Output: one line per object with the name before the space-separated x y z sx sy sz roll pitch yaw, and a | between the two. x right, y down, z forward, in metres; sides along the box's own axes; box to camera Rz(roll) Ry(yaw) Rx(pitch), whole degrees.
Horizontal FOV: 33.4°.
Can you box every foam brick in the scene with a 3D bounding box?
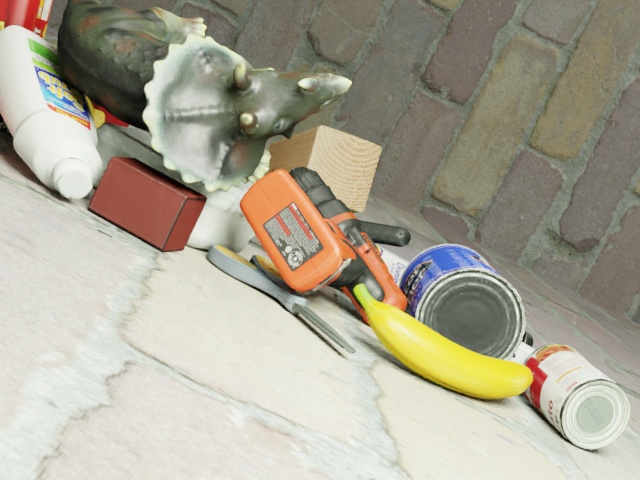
foam brick | -0.145 -0.031 0.902 0.078 0.051 0.053 29 8 12

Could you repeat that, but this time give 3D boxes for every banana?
banana | 0.114 0.098 0.915 0.197 0.037 0.069 30 39 -22

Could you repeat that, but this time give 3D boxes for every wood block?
wood block | -0.007 -0.087 1.422 0.090 0.091 0.206 18 -7 -19

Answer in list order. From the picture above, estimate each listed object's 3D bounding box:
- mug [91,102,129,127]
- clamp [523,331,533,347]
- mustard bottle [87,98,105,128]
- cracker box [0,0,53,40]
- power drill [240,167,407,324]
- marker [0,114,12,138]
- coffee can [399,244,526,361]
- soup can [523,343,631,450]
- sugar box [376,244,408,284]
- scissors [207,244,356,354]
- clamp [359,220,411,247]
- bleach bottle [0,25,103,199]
mug | -0.259 -0.158 1.229 0.082 0.117 0.093 10 37 25
clamp | 0.185 0.092 1.264 0.165 0.036 0.209 28 1 18
mustard bottle | -0.305 -0.147 1.131 0.191 0.058 0.096 23 0 -28
cracker box | -0.408 -0.288 1.190 0.214 0.164 0.072 16 6 6
power drill | -0.002 -0.008 0.975 0.184 0.057 0.187 54 13 20
marker | -0.305 -0.111 1.020 0.120 0.020 0.020 20 10 -46
coffee can | 0.134 0.065 1.037 0.102 0.103 0.140 26 7 -5
soup can | 0.234 0.143 0.984 0.068 0.068 0.102 25 7 -15
sugar box | 0.039 0.015 1.291 0.176 0.048 0.093 29 3 -4
scissors | -0.040 0.044 0.898 0.096 0.016 0.202 23 8 -20
clamp | 0.024 -0.009 1.387 0.171 0.039 0.120 19 -27 -2
bleach bottle | -0.241 -0.106 0.964 0.102 0.068 0.251 38 10 -40
